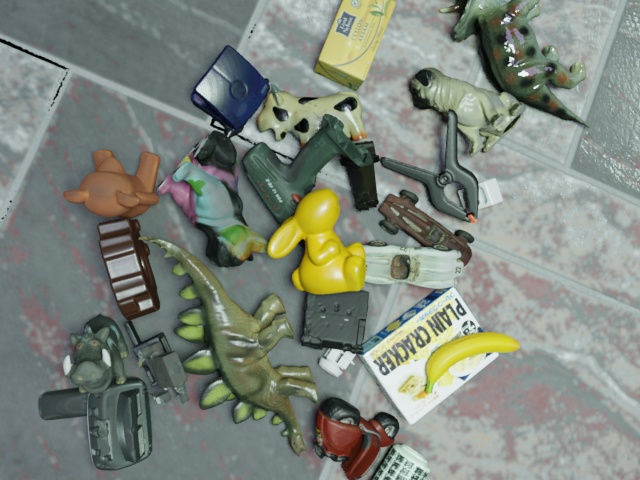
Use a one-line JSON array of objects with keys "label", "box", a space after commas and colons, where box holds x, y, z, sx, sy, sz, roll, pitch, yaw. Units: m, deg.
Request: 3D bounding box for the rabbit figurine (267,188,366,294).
[{"label": "rabbit figurine", "box": [-0.002, -0.003, 0.915, 0.163, 0.122, 0.173, -2, 111, 16]}]

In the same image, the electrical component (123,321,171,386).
[{"label": "electrical component", "box": [-0.289, 0.186, 0.925, 0.048, 0.075, 0.119, -25, 88, -10]}]

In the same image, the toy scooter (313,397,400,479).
[{"label": "toy scooter", "box": [0.054, 0.363, 0.958, 0.183, 0.075, 0.135, 26, 89, -32]}]

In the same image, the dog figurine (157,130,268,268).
[{"label": "dog figurine", "box": [-0.164, -0.060, 0.942, 0.219, 0.108, 0.191, 47, 49, -21]}]

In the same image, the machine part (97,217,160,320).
[{"label": "machine part", "box": [-0.310, 0.046, 0.883, 0.056, 0.179, 0.179, -16, 89, -12]}]

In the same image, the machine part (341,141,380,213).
[{"label": "machine part", "box": [0.081, -0.123, 1.016, 0.084, 0.039, 0.139, -3, 75, -14]}]

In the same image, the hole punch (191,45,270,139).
[{"label": "hole punch", "box": [-0.160, -0.270, 0.967, 0.116, 0.092, 0.142, 35, 78, -9]}]

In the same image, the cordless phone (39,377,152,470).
[{"label": "cordless phone", "box": [-0.385, 0.314, 0.909, 0.184, 0.089, 0.146, -5, 89, 2]}]

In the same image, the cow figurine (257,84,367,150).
[{"label": "cow figurine", "box": [-0.020, -0.226, 0.981, 0.195, 0.085, 0.127, -9, 97, 4]}]

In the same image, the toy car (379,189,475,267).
[{"label": "toy car", "box": [0.206, -0.016, 1.027, 0.202, 0.053, 0.089, 36, 85, -6]}]

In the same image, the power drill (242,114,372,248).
[{"label": "power drill", "box": [-0.009, -0.103, 0.946, 0.207, 0.086, 0.232, -35, 103, 30]}]

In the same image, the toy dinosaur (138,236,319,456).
[{"label": "toy dinosaur", "box": [-0.139, 0.179, 0.913, 0.199, 0.105, 0.470, -25, 102, -7]}]

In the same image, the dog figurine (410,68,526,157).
[{"label": "dog figurine", "box": [0.285, -0.272, 1.042, 0.191, 0.121, 0.172, 49, 37, 18]}]

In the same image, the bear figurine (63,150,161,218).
[{"label": "bear figurine", "box": [-0.333, -0.097, 0.873, 0.120, 0.196, 0.132, 2, 85, -6]}]

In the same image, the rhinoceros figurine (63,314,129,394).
[{"label": "rhinoceros figurine", "box": [-0.354, 0.181, 0.860, 0.073, 0.190, 0.112, -5, 106, -13]}]

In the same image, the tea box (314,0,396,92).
[{"label": "tea box", "box": [0.065, -0.383, 1.018, 0.098, 0.068, 0.169, 21, 84, -8]}]

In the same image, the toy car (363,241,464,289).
[{"label": "toy car", "box": [0.162, 0.046, 0.990, 0.202, 0.056, 0.073, 4, 108, 6]}]

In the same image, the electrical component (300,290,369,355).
[{"label": "electrical component", "box": [0.029, 0.130, 0.965, 0.115, 0.058, 0.134, 6, 66, 2]}]

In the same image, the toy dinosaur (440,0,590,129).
[{"label": "toy dinosaur", "box": [0.381, -0.363, 1.049, 0.192, 0.131, 0.404, -28, 96, 3]}]

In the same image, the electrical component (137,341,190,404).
[{"label": "electrical component", "box": [-0.253, 0.214, 0.860, 0.045, 0.078, 0.102, -22, 97, -38]}]
